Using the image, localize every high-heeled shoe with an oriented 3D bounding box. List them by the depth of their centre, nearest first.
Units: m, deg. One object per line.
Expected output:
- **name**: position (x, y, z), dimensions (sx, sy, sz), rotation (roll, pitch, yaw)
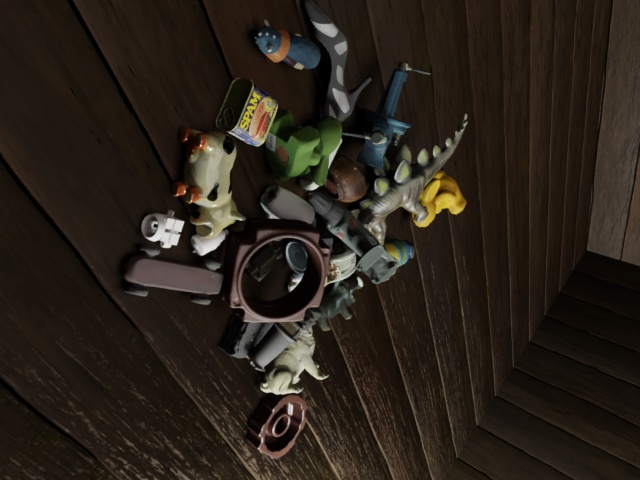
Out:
- **high-heeled shoe**: position (0.003, -0.356, 1.106), dimensions (0.145, 0.086, 0.248), rotation (-38, 123, 10)

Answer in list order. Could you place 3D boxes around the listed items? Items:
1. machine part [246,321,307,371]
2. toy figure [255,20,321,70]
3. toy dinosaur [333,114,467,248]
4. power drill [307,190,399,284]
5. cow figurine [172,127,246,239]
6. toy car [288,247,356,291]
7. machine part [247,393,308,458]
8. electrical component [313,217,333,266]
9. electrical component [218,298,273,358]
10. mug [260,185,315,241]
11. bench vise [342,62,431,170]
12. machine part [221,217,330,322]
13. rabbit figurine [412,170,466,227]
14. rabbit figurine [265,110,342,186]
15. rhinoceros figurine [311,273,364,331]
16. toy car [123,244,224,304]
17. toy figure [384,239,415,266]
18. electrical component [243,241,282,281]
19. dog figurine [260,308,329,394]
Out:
- **machine part**: position (-0.099, 0.214, 1.148), dimensions (0.139, 0.084, 0.039), rotation (-51, 174, -7)
- **toy figure**: position (-0.065, -0.359, 1.006), dimensions (0.154, 0.064, 0.058), rotation (1, 146, -46)
- **toy dinosaur**: position (0.207, -0.133, 1.364), dimensions (0.471, 0.105, 0.198), rotation (-39, 133, -8)
- **power drill**: position (0.076, -0.002, 1.214), dimensions (0.086, 0.207, 0.231), rotation (-48, 129, 2)
- **cow figurine**: position (-0.193, -0.097, 0.962), dimensions (0.127, 0.086, 0.194), rotation (-4, 110, -43)
- **toy car**: position (0.008, 0.079, 1.298), dimensions (0.202, 0.056, 0.073), rotation (-27, 127, -32)
- **machine part**: position (-0.107, 0.459, 1.360), dimensions (0.179, 0.056, 0.179), rotation (-25, 124, -42)
- **electrical component**: position (-0.003, -0.004, 1.239), dimensions (0.048, 0.075, 0.119), rotation (-3, 111, -16)
- **electrical component**: position (-0.147, 0.195, 1.180), dimensions (0.114, 0.058, 0.134), rotation (32, 83, -54)
- **mug**: position (-0.082, -0.058, 1.126), dimensions (0.109, 0.081, 0.107), rotation (-49, 131, -3)
- **bench vise**: position (0.150, -0.287, 1.223), dimensions (0.223, 0.129, 0.240), rotation (-20, 130, -68)
- **machine part**: position (-0.088, 0.062, 1.075), dimensions (0.201, 0.087, 0.201), rotation (4, 105, -26)
- **rabbit figurine**: position (0.330, -0.114, 1.559), dimensions (0.173, 0.122, 0.162), rotation (-44, 132, -26)
- **rabbit figurine**: position (-0.016, -0.188, 1.097), dimensions (0.170, 0.121, 0.158), rotation (-29, 135, -36)
- **rhinoceros figurine**: position (0.037, 0.151, 1.378), dimensions (0.190, 0.073, 0.112), rotation (-30, 118, -37)
- **toy car**: position (-0.263, 0.064, 0.976), dimensions (0.202, 0.053, 0.089), rotation (15, 86, -49)
- **toy figure**: position (0.188, 0.041, 1.496), dimensions (0.180, 0.082, 0.089), rotation (-22, 105, -35)
- **electrical component**: position (-0.124, 0.041, 1.146), dimensions (0.102, 0.045, 0.078), rotation (-45, 166, -24)
- **dog figurine**: position (-0.082, 0.252, 1.276), dimensions (0.172, 0.121, 0.190), rotation (-24, 102, -26)
